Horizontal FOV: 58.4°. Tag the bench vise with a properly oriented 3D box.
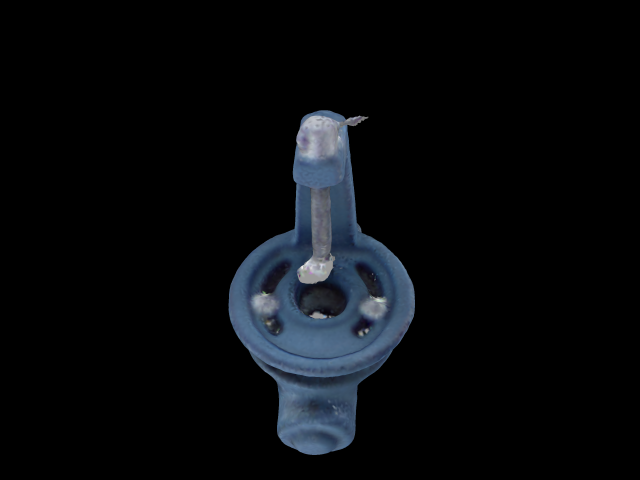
[{"bbox_3d":[-0.008,0.003,0.398,0.121,0.220,0.207,-7,31,-12],"label":"bench vise"}]
